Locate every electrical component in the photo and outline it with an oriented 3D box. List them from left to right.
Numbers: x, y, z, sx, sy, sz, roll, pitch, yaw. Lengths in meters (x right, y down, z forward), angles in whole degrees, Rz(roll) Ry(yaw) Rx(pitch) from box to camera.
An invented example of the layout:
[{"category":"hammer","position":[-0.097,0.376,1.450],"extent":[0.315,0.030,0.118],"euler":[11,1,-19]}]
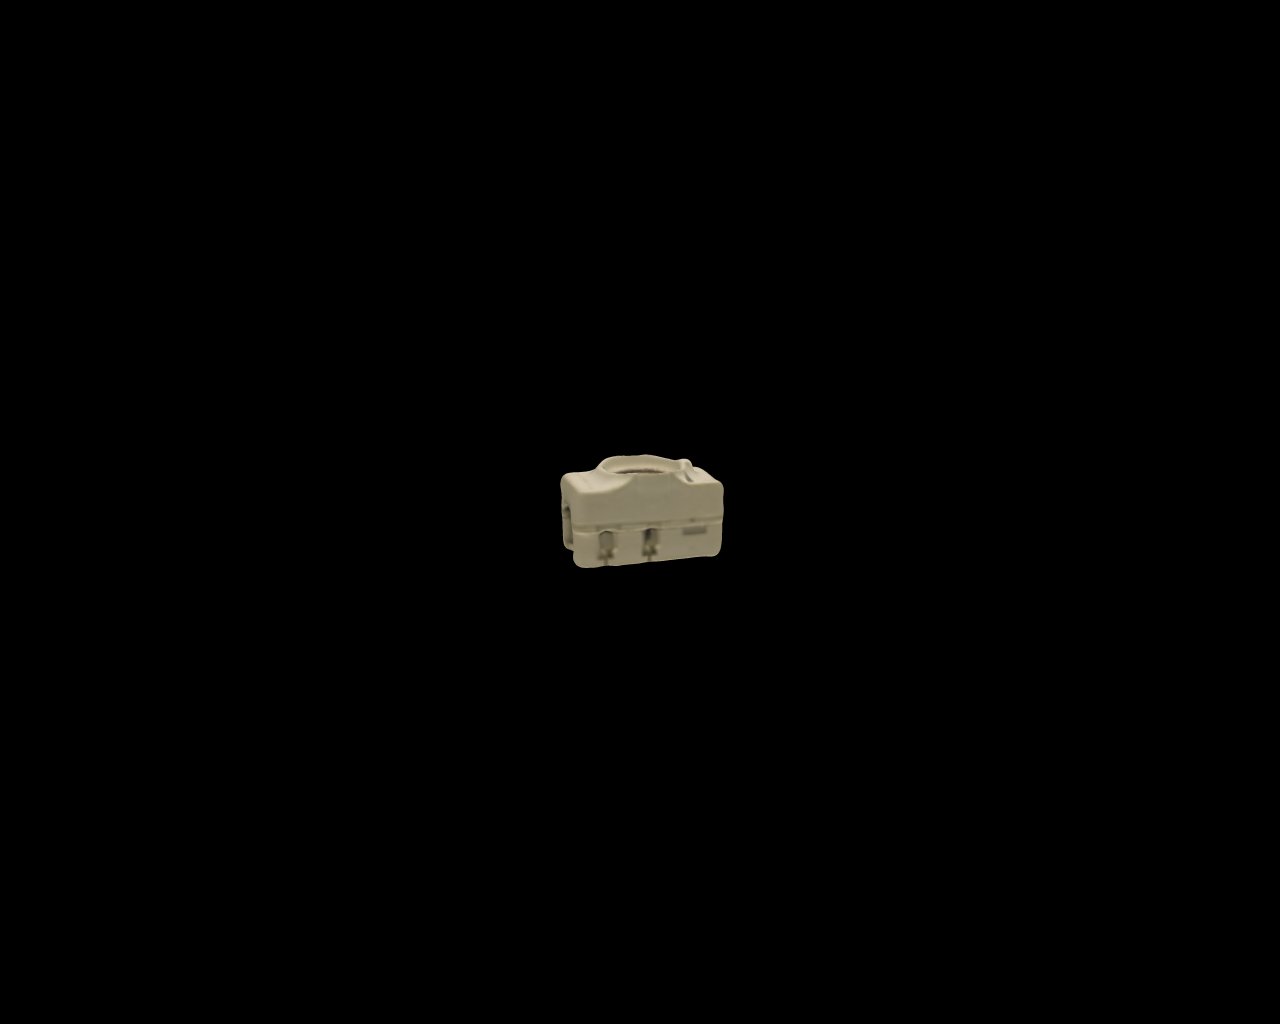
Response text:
[{"category":"electrical component","position":[0.001,-0.003,0.650],"extent":[0.089,0.055,0.050],"euler":[-4,16,-14]}]
